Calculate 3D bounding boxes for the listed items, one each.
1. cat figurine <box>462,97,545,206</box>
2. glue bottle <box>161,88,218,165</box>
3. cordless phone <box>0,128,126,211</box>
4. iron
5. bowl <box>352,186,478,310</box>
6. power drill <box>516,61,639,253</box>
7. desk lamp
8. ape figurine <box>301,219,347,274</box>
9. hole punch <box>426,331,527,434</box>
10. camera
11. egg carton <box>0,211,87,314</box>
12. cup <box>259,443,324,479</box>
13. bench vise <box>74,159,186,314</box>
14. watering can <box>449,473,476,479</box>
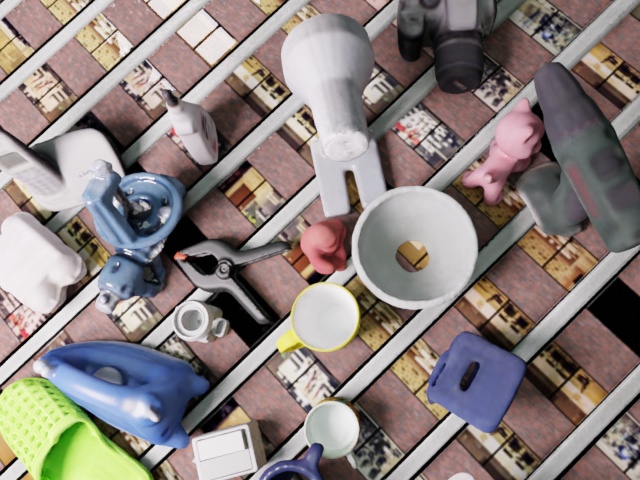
[{"bbox_3d":[0.255,-0.121,0.776,0.067,0.118,0.128,36,85,13],"label":"cat figurine"},{"bbox_3d":[-0.186,-0.168,0.810,0.037,0.173,0.078,-13,77,5],"label":"glue bottle"},{"bbox_3d":[-0.379,-0.117,0.817,0.147,0.185,0.094,-22,76,2],"label":"cordless phone"},{"bbox_3d":[-0.290,0.193,0.763,0.258,0.141,0.119,16,81,10],"label":"iron"},{"bbox_3d":[0.128,0.014,0.785,0.167,0.075,0.167,-1,78,7],"label":"bowl"},{"bbox_3d":[0.314,-0.084,0.714,0.075,0.208,0.229,-28,76,1],"label":"power drill"},{"bbox_3d":[0.029,-0.158,0.761,0.118,0.214,0.203,-13,77,4],"label":"desk lamp"},{"bbox_3d":[0.007,0.003,0.793,0.076,0.092,0.078,33,84,12],"label":"ape figurine"},{"bbox_3d":[0.196,0.181,0.733,0.101,0.091,0.109,28,83,12],"label":"hole punch"},{"bbox_3d":[0.184,-0.290,0.828,0.143,0.101,0.137,-1,78,7],"label":"camera"},{"bbox_3d":[-0.426,0.033,0.850,0.150,0.069,0.107,35,84,12],"label":"egg carton"},{"bbox_3d":[-0.024,0.309,0.731,0.091,0.095,0.118,26,82,12],"label":"cup"},{"bbox_3d":[-0.250,-0.009,0.761,0.121,0.220,0.207,-2,78,7],"label":"bench vise"},{"bbox_3d":[0.196,0.353,0.645,0.172,0.194,0.101,39,85,13],"label":"watering can"}]
